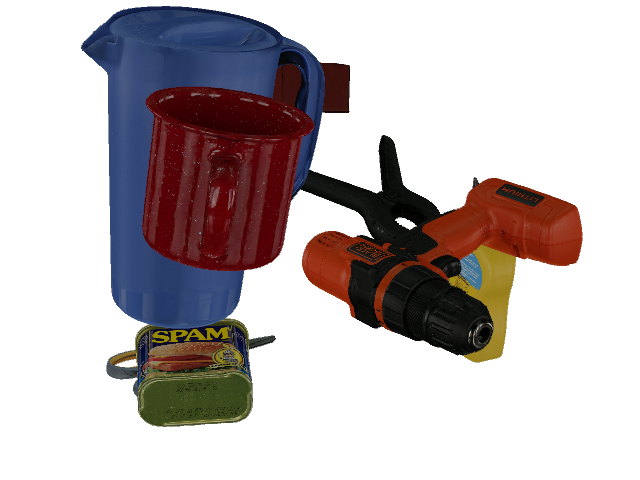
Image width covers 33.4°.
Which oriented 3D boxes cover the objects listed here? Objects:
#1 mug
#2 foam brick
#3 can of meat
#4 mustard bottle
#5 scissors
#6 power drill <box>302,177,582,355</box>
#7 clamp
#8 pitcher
[{"bbox_3d":[-0.054,-0.030,0.588,0.093,0.081,0.117,7,22,-10],"label":"mug"},{"bbox_3d":[-0.013,-0.162,1.133,0.078,0.051,0.053,-2,12,-19],"label":"foam brick"},{"bbox_3d":[-0.110,0.115,0.926,0.102,0.057,0.084,-3,27,-7],"label":"can of meat"},{"bbox_3d":[0.163,0.025,1.096,0.058,0.192,0.096,-9,36,-15],"label":"mustard bottle"},{"bbox_3d":[-0.129,0.137,1.160,0.201,0.016,0.096,-3,27,-22],"label":"scissors"},{"bbox_3d":[0.106,0.015,0.796,0.187,0.057,0.185,-20,29,-32],"label":"power drill"},{"bbox_3d":[0.069,-0.043,1.267,0.164,0.036,0.210,-16,51,-29],"label":"clamp"},{"bbox_3d":[-0.097,-0.057,0.852,0.149,0.243,0.144,18,27,23],"label":"pitcher"}]
